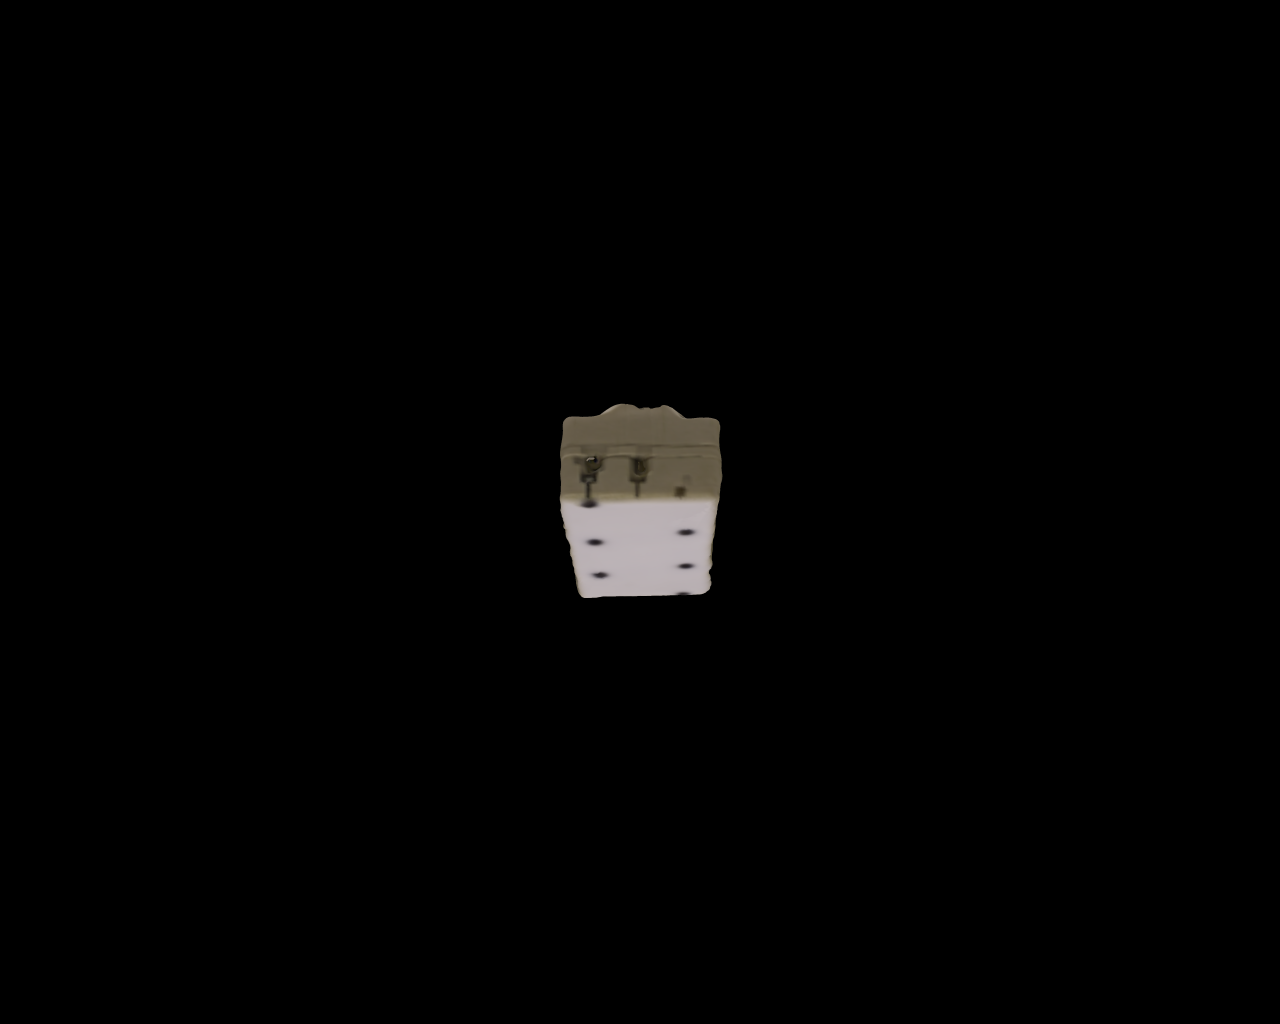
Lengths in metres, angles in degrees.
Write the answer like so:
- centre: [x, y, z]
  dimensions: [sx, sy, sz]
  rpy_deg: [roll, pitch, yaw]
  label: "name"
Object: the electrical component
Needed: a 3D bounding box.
- centre: [0.001, -0.003, 0.650]
  dimensions: [0.089, 0.062, 0.150]
  rpy_deg: [0, -25, 0]
  label: "electrical component"
